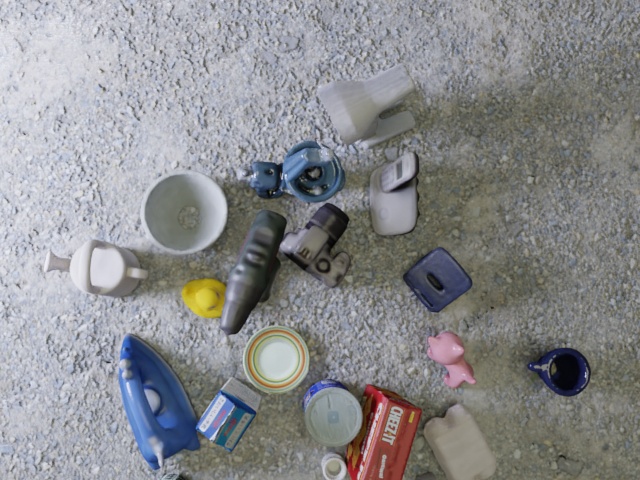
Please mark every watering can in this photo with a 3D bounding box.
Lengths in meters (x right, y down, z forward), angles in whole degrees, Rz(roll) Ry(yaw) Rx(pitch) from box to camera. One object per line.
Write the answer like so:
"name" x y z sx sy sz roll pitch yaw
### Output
"watering can" -0.408 0.053 1.044 0.173 0.194 0.101 -15 84 -5

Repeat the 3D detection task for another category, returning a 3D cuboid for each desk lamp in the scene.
"desk lamp" 0.096 -0.258 1.109 0.203 0.213 0.118 -26 85 -7

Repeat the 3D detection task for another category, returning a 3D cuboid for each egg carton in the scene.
"egg carton" 0.271 0.401 1.108 0.107 0.069 0.150 -28 85 -7

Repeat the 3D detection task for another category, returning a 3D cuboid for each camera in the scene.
"camera" 0.010 0.004 1.126 0.143 0.100 0.137 37 82 1

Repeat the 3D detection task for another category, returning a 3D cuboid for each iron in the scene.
"iron" -0.319 0.291 1.045 0.119 0.141 0.258 -26 85 -7

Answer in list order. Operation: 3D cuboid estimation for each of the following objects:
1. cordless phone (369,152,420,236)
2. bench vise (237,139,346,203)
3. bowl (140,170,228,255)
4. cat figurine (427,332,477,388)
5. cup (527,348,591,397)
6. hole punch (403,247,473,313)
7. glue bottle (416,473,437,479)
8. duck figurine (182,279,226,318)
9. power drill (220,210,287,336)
"cordless phone" 0.154 -0.088 1.105 0.094 0.185 0.147 -4 83 -4
"bench vise" -0.047 -0.121 1.078 0.207 0.219 0.121 -19 84 -6
"bowl" -0.261 -0.050 1.127 0.167 0.074 0.167 1 83 -4
"cat figurine" 0.257 0.227 1.105 0.067 0.117 0.128 -35 86 -7
"cup" 0.454 0.255 1.127 0.118 0.095 0.092 8 82 -3
"hole punch" 0.233 0.082 1.136 0.101 0.091 0.108 -40 87 -8
"glue bottle" 0.219 0.484 1.041 0.037 0.173 0.078 -20 84 -6
"duck figurine" -0.218 0.111 1.104 0.104 0.086 0.077 20 82 -1
"power drill" -0.121 0.064 1.055 0.075 0.208 0.230 18 82 -1
